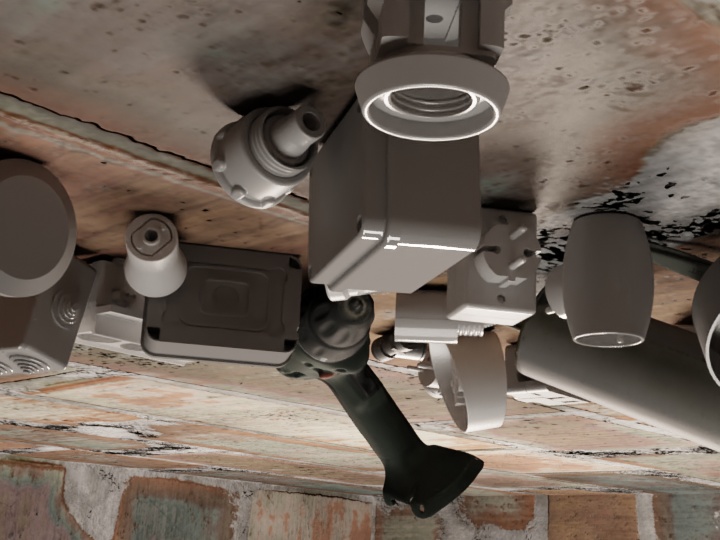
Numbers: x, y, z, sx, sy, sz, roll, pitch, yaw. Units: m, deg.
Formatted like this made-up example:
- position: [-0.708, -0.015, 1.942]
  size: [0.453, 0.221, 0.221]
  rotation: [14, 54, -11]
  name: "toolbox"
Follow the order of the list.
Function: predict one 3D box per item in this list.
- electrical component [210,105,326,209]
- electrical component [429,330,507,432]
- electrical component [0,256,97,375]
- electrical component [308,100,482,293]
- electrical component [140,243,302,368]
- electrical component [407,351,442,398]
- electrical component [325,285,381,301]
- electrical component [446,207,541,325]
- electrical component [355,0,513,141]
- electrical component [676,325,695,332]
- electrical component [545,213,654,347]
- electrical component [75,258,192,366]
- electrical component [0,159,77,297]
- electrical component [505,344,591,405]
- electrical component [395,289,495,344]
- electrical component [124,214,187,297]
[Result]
- position: [-0.041, -0.061, 0.532]
  size: [0.048, 0.048, 0.062]
  rotation: [14, 155, -34]
  name: "electrical component"
- position: [0.101, 0.101, 1.004]
  size: [0.064, 0.099, 0.099]
  rotation: [-2, 165, -6]
  name: "electrical component"
- position: [-0.251, 0.030, 0.803]
  size: [0.100, 0.099, 0.048]
  rotation: [-7, 149, 33]
  name: "electrical component"
- position: [0.014, -0.036, 0.548]
  size: [0.057, 0.078, 0.113]
  rotation: [4, 165, -16]
  name: "electrical component"
- position: [-0.103, 0.028, 0.801]
  size: [0.113, 0.078, 0.057]
  rotation: [6, 162, -12]
  name: "electrical component"
- position: [0.087, 0.105, 1.107]
  size: [0.079, 0.044, 0.077]
  rotation: [12, 162, -29]
  name: "electrical component"
- position: [0.000, 0.000, 0.755]
  size: [0.046, 0.040, 0.040]
  rotation: [-6, 163, 9]
  name: "electrical component"
- position: [0.087, -0.007, 0.662]
  size: [0.047, 0.065, 0.076]
  rotation: [6, 165, -12]
  name: "electrical component"
- position: [0.028, -0.085, 0.407]
  size: [0.058, 0.057, 0.078]
  rotation: [4, 165, -5]
  name: "electrical component"
- position: [0.330, 0.083, 0.937]
  size: [0.121, 0.078, 0.063]
  rotation: [0, -168, 9]
  name: "electrical component"
- position: [0.147, 0.011, 0.692]
  size: [0.043, 0.077, 0.079]
  rotation: [12, 162, -30]
  name: "electrical component"
- position: [-0.173, 0.035, 0.866]
  size: [0.079, 0.063, 0.121]
  rotation: [-10, 160, 40]
  name: "electrical component"
- position: [-0.212, -0.024, 0.633]
  size: [0.051, 0.080, 0.080]
  rotation: [-1, 165, 36]
  name: "electrical component"
- position: [0.186, 0.105, 1.079]
  size: [0.056, 0.050, 0.089]
  rotation: [-10, 160, 39]
  name: "electrical component"
- position: [0.069, 0.038, 0.871]
  size: [0.081, 0.043, 0.043]
  rotation: [2, 165, 3]
  name: "electrical component"
- position: [-0.141, -0.012, 0.736]
  size: [0.044, 0.044, 0.065]
  rotation: [5, 160, -6]
  name: "electrical component"
